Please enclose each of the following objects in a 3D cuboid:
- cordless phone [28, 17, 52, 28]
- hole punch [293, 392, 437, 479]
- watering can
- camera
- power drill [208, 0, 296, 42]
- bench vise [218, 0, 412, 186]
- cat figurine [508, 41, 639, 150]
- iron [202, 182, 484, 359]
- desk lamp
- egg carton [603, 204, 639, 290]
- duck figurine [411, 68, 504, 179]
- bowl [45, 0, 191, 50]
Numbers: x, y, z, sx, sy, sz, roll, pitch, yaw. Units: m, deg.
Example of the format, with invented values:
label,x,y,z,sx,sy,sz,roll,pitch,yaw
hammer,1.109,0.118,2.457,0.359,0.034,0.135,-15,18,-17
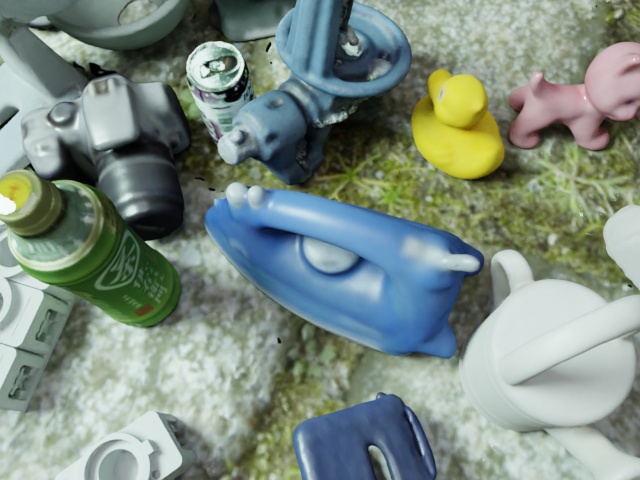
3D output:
label,x,y,z,sx,sy,sz,roll,pitch,yaw
cordless phone,-0.310,-0.324,0.572,0.094,0.185,0.148,22,73,10
hole punch,0.037,0.174,0.429,0.101,0.091,0.108,-19,71,-4
watering can,0.169,0.086,0.400,0.101,0.194,0.172,-40,73,-11
camera,-0.187,-0.069,0.520,0.143,0.101,0.136,-18,70,-4
power drill,-0.062,-0.289,0.536,0.229,0.208,0.075,-11,70,-1
bench vise,0.004,-0.145,0.476,0.121,0.220,0.207,24,73,11
cat figurine,0.245,-0.137,0.517,0.127,0.118,0.067,0,70,3
iron,0.004,0.002,0.465,0.258,0.141,0.119,19,72,9
desk lamp,-0.288,-0.190,0.508,0.117,0.213,0.203,34,75,14
egg carton,0.318,0.023,0.482,0.107,0.069,0.150,-33,72,-9
duck figurine,0.132,-0.112,0.530,0.077,0.086,0.104,-33,72,-9
bowl,-0.204,-0.260,0.604,0.167,0.075,0.167,-1,70,2
